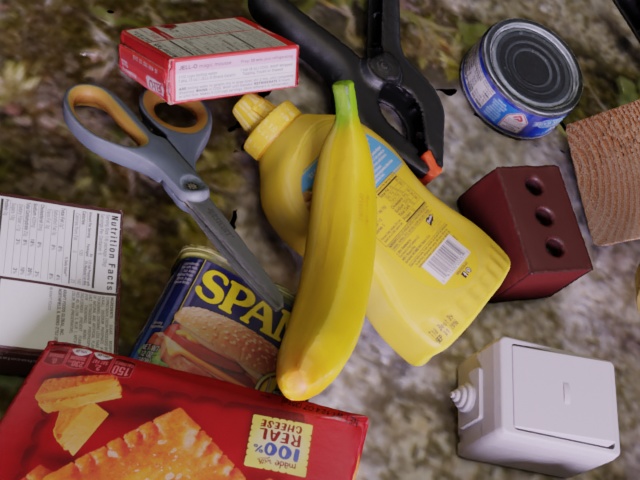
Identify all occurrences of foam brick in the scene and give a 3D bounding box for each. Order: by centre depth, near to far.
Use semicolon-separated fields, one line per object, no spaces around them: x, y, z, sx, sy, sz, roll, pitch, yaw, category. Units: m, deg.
0.133;-0.004;0.697;0.052;0.051;0.078;-4;66;-26;foam brick

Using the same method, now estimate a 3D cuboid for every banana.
0.004;0.008;0.559;0.069;0.037;0.197;57;31;-46;banana

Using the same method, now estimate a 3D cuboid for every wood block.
0.290;-0.063;0.745;0.205;0.091;0.090;-12;88;-22;wood block

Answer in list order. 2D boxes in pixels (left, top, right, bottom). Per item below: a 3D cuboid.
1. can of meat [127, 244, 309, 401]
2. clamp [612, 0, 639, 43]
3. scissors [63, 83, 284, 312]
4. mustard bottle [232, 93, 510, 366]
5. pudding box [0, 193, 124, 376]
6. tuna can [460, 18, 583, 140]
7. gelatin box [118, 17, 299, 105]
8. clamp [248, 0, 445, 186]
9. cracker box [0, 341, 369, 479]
-0.050;0.065;0.576;0.102;0.058;0.084;30;59;-8;can of meat
0.294;-0.104;0.826;0.209;0.036;0.164;20;68;-15;clamp
-0.064;-0.036;0.606;0.202;0.016;0.096;37;41;23;scissors
0.021;-0.019;0.650;0.191;0.058;0.096;44;55;1;mustard bottle
-0.161;0.022;0.559;0.113;0.039;0.090;10;60;-22;pudding box
0.147;-0.117;0.772;0.086;0.034;0.086;10;61;-19;tuna can
-0.068;-0.110;0.651;0.089;0.030;0.073;-14;30;-30;gelatin box
0.040;-0.116;0.721;0.120;0.039;0.171;-31;85;-27;clamp
-0.081;0.151;0.449;0.164;0.072;0.213;14;41;6;cracker box
